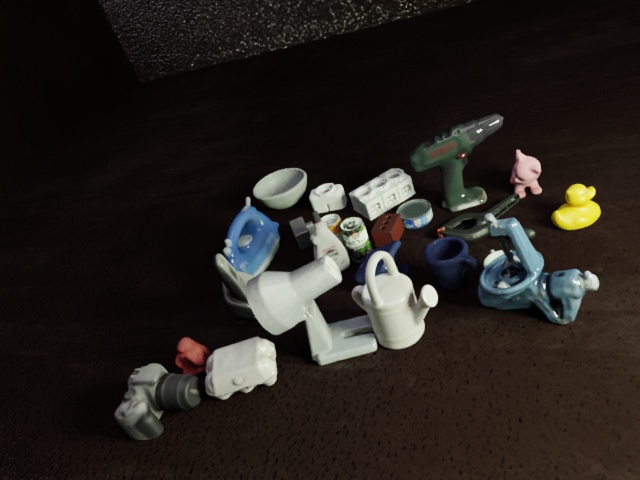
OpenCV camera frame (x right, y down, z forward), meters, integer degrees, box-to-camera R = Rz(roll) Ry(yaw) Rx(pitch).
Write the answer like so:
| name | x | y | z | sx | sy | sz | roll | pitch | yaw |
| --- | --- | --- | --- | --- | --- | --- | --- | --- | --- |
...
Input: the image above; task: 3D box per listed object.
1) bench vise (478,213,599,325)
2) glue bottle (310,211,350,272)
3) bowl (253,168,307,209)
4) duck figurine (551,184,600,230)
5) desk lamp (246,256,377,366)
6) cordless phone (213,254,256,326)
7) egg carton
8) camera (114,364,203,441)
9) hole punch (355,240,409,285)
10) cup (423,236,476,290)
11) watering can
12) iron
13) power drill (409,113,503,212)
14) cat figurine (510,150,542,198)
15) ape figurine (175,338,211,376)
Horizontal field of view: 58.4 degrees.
| name | x | y | z | sx | sy | sz | roll | pitch | yaw |
| --- | --- | --- | --- | --- | --- | --- | --- | --- | --- |
| bench vise | 0.376 | 0.039 | 1.022 | 0.207 | 0.220 | 0.121 | -8 | 35 | 21 |
| glue bottle | 0.012 | 0.005 | 1.323 | 0.078 | 0.173 | 0.037 | -27 | 33 | -9 |
| bowl | -0.109 | -0.141 | 1.696 | 0.167 | 0.075 | 0.167 | -15 | 33 | 10 |
| duck figurine | 0.542 | -0.077 | 1.220 | 0.104 | 0.086 | 0.077 | -23 | 33 | -2 |
| desk lamp | -0.015 | 0.134 | 1.113 | 0.203 | 0.214 | 0.118 | -16 | 33 | 8 |
| cordless phone | -0.192 | 0.088 | 1.307 | 0.094 | 0.185 | 0.147 | -24 | 33 | -4 |
| egg carton | -0.158 | 0.258 | 1.147 | 0.150 | 0.069 | 0.107 | -19 | 33 | 4 |
| camera | -0.315 | 0.308 | 1.134 | 0.136 | 0.101 | 0.143 | -6 | 36 | 22 |
| hole punch | 0.129 | 0.059 | 1.254 | 0.100 | 0.091 | 0.109 | 1 | 39 | 31 |
| cup | 0.275 | 0.057 | 1.170 | 0.092 | 0.095 | 0.117 | -40 | 37 | -26 |
| watering can | 0.137 | 0.105 | 1.086 | 0.172 | 0.194 | 0.101 | -10 | 35 | 18 |
| iron | -0.197 | 0.010 | 1.464 | 0.118 | 0.142 | 0.258 | -7 | 35 | 22 |
| power drill | 0.337 | -0.181 | 1.376 | 0.229 | 0.209 | 0.075 | -16 | 33 | 9 |
| cat figurine | 0.484 | -0.167 | 1.356 | 0.067 | 0.118 | 0.128 | -13 | 34 | 13 |
| ape figurine | -0.272 | 0.244 | 1.212 | 0.077 | 0.092 | 0.076 | 17 | 49 | 44 |
